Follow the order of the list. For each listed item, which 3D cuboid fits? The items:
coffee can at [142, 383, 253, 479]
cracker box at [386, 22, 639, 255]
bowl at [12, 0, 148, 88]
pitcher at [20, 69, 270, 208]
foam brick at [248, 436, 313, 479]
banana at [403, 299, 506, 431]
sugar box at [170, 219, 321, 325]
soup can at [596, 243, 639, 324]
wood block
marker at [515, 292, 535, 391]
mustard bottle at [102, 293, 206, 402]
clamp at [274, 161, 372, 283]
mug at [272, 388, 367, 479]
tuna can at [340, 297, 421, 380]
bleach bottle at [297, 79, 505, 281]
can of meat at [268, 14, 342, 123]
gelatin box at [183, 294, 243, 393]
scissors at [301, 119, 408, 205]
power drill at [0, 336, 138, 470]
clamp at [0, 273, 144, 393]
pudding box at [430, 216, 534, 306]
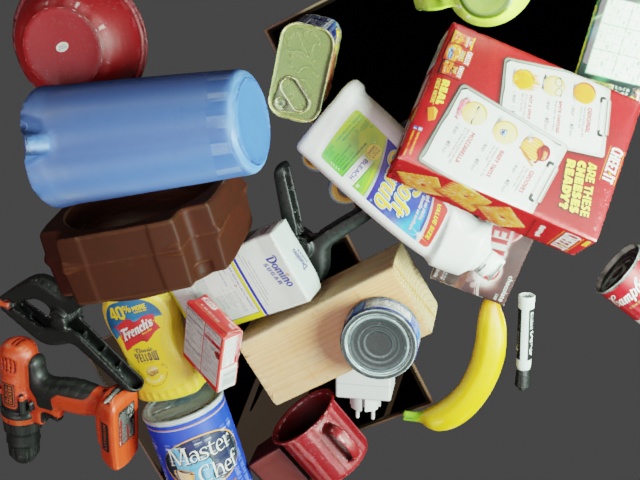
[{"bbox_3d":[-0.148,0.258,1.311,0.103,0.102,0.140,-12,107,14],"label":"coffee can"},{"bbox_3d":[0.197,-0.101,1.089,0.213,0.072,0.164,23,74,-2],"label":"cracker box"},{"bbox_3d":[-0.276,-0.217,1.186,0.162,0.055,0.162,3,110,9],"label":"bowl"},{"bbox_3d":[-0.177,-0.112,1.127,0.243,0.149,0.145,-5,137,18],"label":"pitcher"},{"bbox_3d":[-0.041,0.284,1.329,0.051,0.053,0.078,-37,101,20],"label":"foam brick"},{"bbox_3d":[0.173,0.159,1.251,0.069,0.037,0.198,30,112,-4],"label":"banana"},{"bbox_3d":[-0.092,0.046,1.230,0.177,0.048,0.093,-20,107,32],"label":"sugar box"},{"bbox_3d":[0.362,0.061,1.164,0.102,0.068,0.069,37,112,-6],"label":"soup can"},{"bbox_3d":[0.021,0.097,1.228,0.206,0.090,0.091,-27,102,18],"label":"wood block"},{"bbox_3d":[0.237,0.119,1.234,0.020,0.020,0.121,2,110,9],"label":"marker"},{"bbox_3d":[-0.210,0.099,1.287,0.096,0.058,0.191,-12,107,28],"label":"mustard bottle"},{"bbox_3d":[-0.008,0.001,1.221,0.120,0.039,0.172,20,120,14],"label":"clamp"},{"bbox_3d":[0.009,0.239,1.275,0.081,0.093,0.117,51,154,-15],"label":"mug"},{"bbox_3d":[0.065,0.107,1.156,0.086,0.033,0.086,3,109,9],"label":"tuna can"},{"bbox_3d":[0.099,-0.054,1.143,0.251,0.068,0.103,40,105,1],"label":"bleach bottle"},{"bbox_3d":[-0.014,-0.185,1.133,0.057,0.084,0.102,14,112,4],"label":"can of meat"},{"bbox_3d":[-0.124,0.118,1.224,0.073,0.030,0.089,41,136,35],"label":"gelatin box"},{"bbox_3d":[0.079,-0.097,1.185,0.202,0.016,0.096,-11,108,14],"label":"scissors"},{"bbox_3d":[-0.320,0.223,1.336,0.188,0.057,0.184,14,119,19],"label":"power drill"},{"bbox_3d":[-0.300,0.083,1.277,0.210,0.036,0.165,19,122,23],"label":"clamp"},{"bbox_3d":[0.185,0.005,1.191,0.090,0.039,0.114,21,112,3],"label":"pudding box"}]
